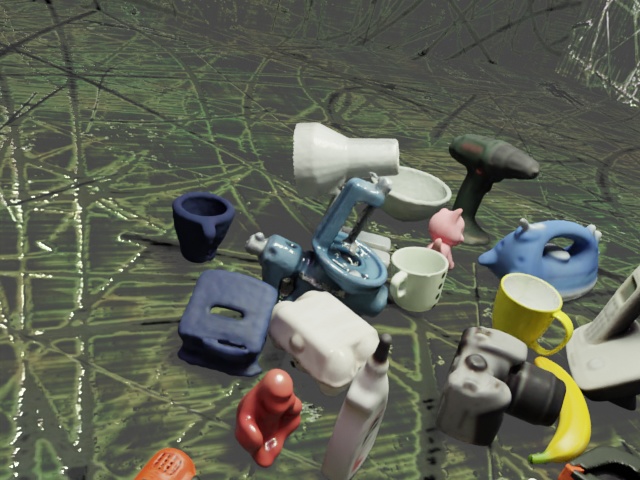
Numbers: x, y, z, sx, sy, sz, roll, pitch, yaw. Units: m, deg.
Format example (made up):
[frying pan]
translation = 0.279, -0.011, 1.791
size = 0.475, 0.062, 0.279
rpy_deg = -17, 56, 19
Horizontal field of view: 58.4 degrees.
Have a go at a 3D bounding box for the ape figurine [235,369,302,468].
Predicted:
[ape figurine]
translation = -0.052, 0.176, 0.598
size = 0.078, 0.092, 0.076
rpy_deg = -5, 34, -29

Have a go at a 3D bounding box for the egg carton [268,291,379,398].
[egg carton]
translation = 0.003, 0.127, 0.728
size = 0.107, 0.069, 0.149
rpy_deg = -17, 41, -42

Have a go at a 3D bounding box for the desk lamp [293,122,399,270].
[desk lamp]
translation = 0.042, -0.081, 0.956
size = 0.203, 0.213, 0.118
rpy_deg = 13, 29, 0

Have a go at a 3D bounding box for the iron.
[iron]
translation = 0.415, 0.023, 1.003
size = 0.259, 0.141, 0.118
rpy_deg = -2, 33, -25

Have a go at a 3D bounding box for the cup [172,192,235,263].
[cup]
translation = -0.176, -0.006, 0.860
size = 0.092, 0.095, 0.117
rpy_deg = 0, 32, -21

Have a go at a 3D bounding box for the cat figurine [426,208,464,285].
[cat figurine]
translation = 0.210, -0.002, 0.986
size = 0.067, 0.118, 0.128
rpy_deg = 22, 31, 16

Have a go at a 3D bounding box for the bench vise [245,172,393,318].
[bench vise]
translation = 0.011, 0.009, 0.782
size = 0.208, 0.220, 0.121
rpy_deg = 1, 31, -21

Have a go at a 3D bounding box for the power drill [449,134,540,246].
[power drill]
translation = 0.314, -0.100, 1.106
size = 0.076, 0.208, 0.229
rpy_deg = -1, 32, -24

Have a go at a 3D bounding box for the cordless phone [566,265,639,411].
[cordless phone]
translation = 0.418, 0.124, 0.785
size = 0.094, 0.185, 0.147
rpy_deg = 16, 29, 5

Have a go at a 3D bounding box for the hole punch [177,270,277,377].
[hole punch]
translation = -0.112, 0.101, 0.704
size = 0.108, 0.091, 0.101
rpy_deg = 14, 29, 1

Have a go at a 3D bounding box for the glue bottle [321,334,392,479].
[glue bottle]
translation = 0.045, 0.164, 0.576
size = 0.037, 0.173, 0.078
rpy_deg = 24, 31, 19

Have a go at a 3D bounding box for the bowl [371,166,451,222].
[bowl]
translation = 0.175, -0.084, 1.159
size = 0.167, 0.075, 0.167
rpy_deg = 10, 29, -5

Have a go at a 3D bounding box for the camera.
[camera]
translation = 0.226, 0.177, 0.700
size = 0.136, 0.101, 0.143
rpy_deg = 21, 30, 13
